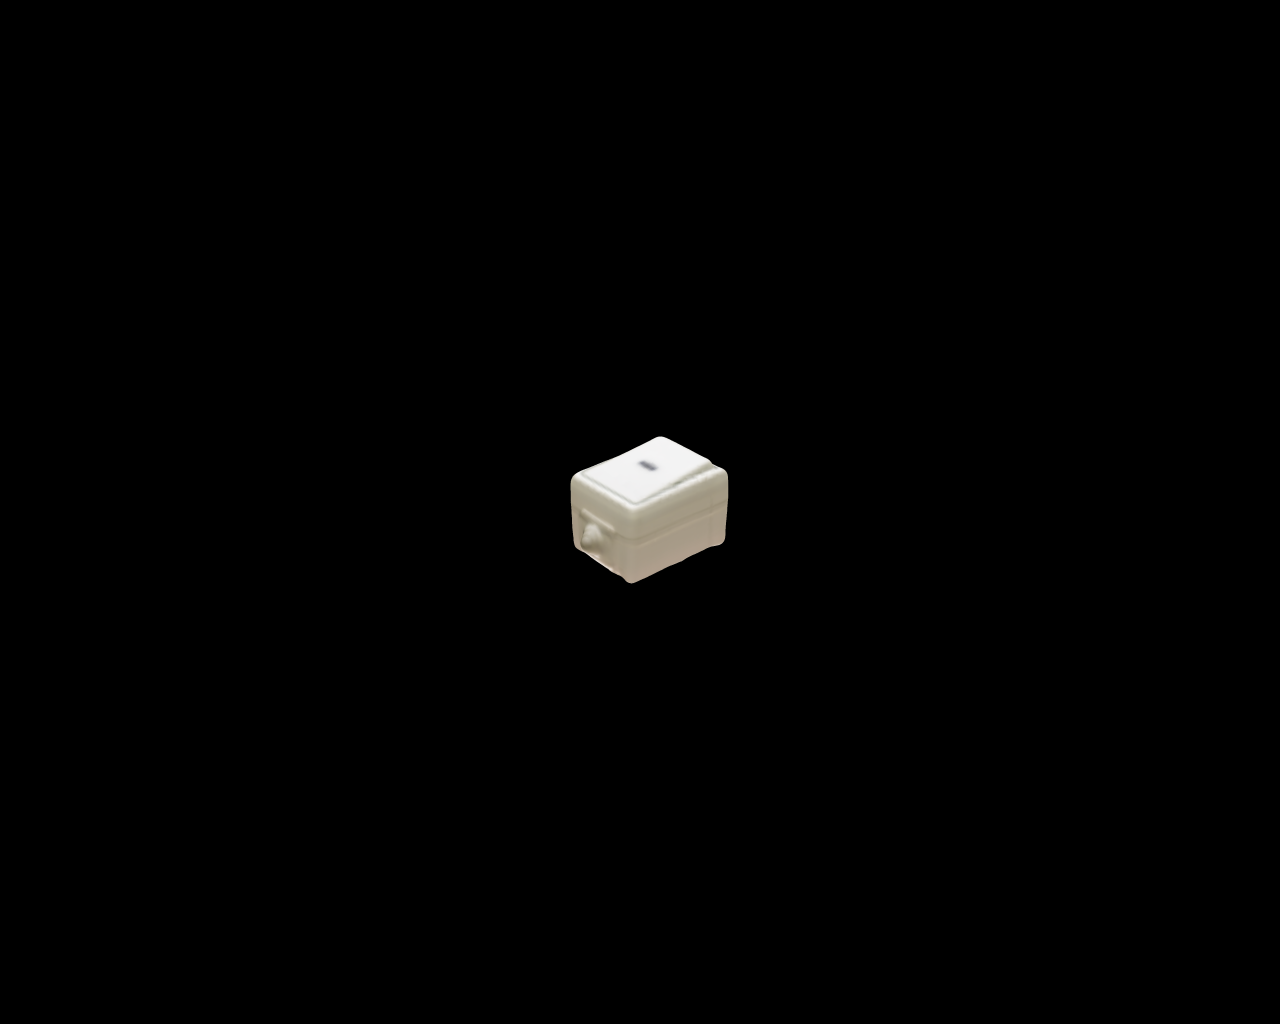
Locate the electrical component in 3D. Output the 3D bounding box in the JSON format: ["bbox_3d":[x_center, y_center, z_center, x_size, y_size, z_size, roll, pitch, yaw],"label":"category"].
[{"bbox_3d":[0.001,-0.003,0.650,0.096,0.061,0.062,-22,37,-33],"label":"electrical component"}]
